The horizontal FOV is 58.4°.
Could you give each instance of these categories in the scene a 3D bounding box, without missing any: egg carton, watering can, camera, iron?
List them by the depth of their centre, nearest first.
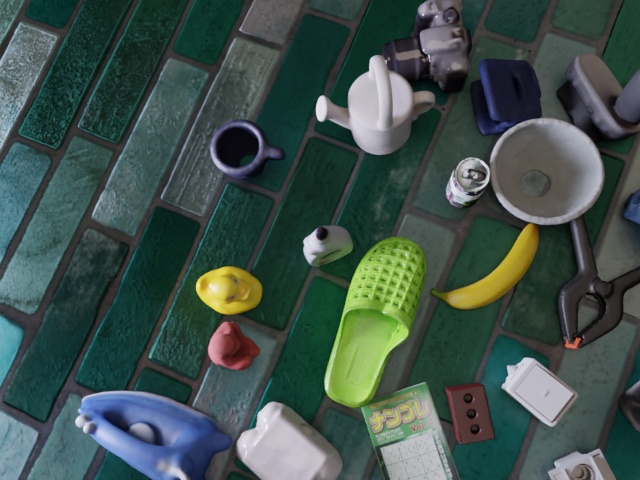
[{"bbox_3d":[-0.271,0.294,0.846,0.258,0.141,0.119,20,83,9],"label":"iron"},{"bbox_3d":[-0.045,0.321,0.855,0.150,0.069,0.107,37,86,11],"label":"egg carton"},{"bbox_3d":[0.085,-0.203,0.870,0.173,0.194,0.101,-29,78,0],"label":"watering can"},{"bbox_3d":[0.169,-0.317,0.929,0.136,0.101,0.143,-7,79,5],"label":"camera"}]

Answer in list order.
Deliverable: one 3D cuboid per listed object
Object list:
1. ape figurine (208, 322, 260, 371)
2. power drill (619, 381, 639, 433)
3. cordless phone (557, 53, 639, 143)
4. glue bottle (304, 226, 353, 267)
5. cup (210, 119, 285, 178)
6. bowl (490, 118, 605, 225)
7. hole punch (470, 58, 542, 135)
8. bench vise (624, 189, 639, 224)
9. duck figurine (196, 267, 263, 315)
[{"bbox_3d":[-0.140,0.164,0.880,0.076,0.092,0.078,-10,79,4],"label":"ape figurine"},{"bbox_3d":[0.482,0.224,0.747,0.229,0.208,0.075,-40,78,-2],"label":"power drill"},{"bbox_3d":[0.437,-0.231,0.843,0.094,0.185,0.147,-30,78,0],"label":"cordless phone"},{"bbox_3d":[0.008,0.003,0.852,0.078,0.173,0.037,-27,78,1],"label":"glue bottle"},{"bbox_3d":[-0.108,-0.136,0.928,0.117,0.095,0.092,7,81,7],"label":"cup"},{"bbox_3d":[0.341,-0.098,0.886,0.167,0.075,0.167,-1,80,6],"label":"bowl"},{"bbox_3d":[0.298,-0.234,0.906,0.101,0.091,0.108,-11,79,4],"label":"hole punch"},{"bbox_3d":[0.551,-0.030,0.779,0.207,0.220,0.121,16,82,9],"label":"bench vise"},{"bbox_3d":[-0.148,0.077,0.900,0.104,0.086,0.077,8,81,7],"label":"duck figurine"}]
